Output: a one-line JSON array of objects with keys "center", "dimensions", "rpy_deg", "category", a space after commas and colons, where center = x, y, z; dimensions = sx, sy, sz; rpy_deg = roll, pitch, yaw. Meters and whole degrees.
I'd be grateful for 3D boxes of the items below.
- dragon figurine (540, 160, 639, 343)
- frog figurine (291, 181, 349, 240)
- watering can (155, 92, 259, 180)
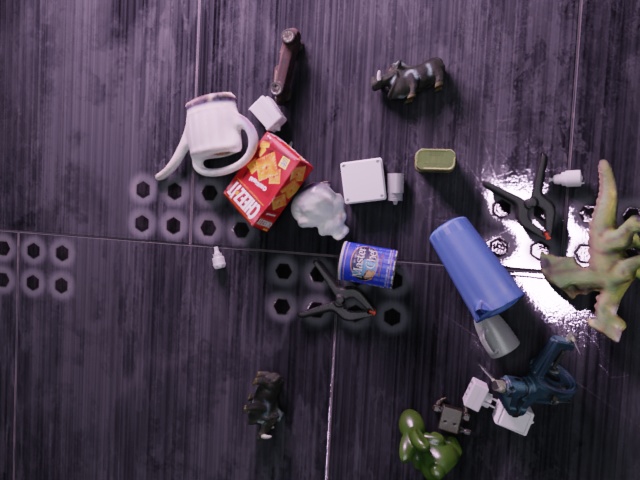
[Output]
[{"center": [0.654, 0.037, 1.239], "dimensions": [0.241, 0.122, 0.413], "rpy_deg": [-23, 80, 19], "category": "dragon figurine"}, {"center": [0.004, -0.068, 1.347], "dimensions": [0.138, 0.121, 0.161], "rpy_deg": [-26, 76, -8], "category": "frog figurine"}, {"center": [-0.325, -0.280, 1.409], "dimensions": [0.346, 0.104, 0.225], "rpy_deg": [-7, 88, 23], "category": "watering can"}]
